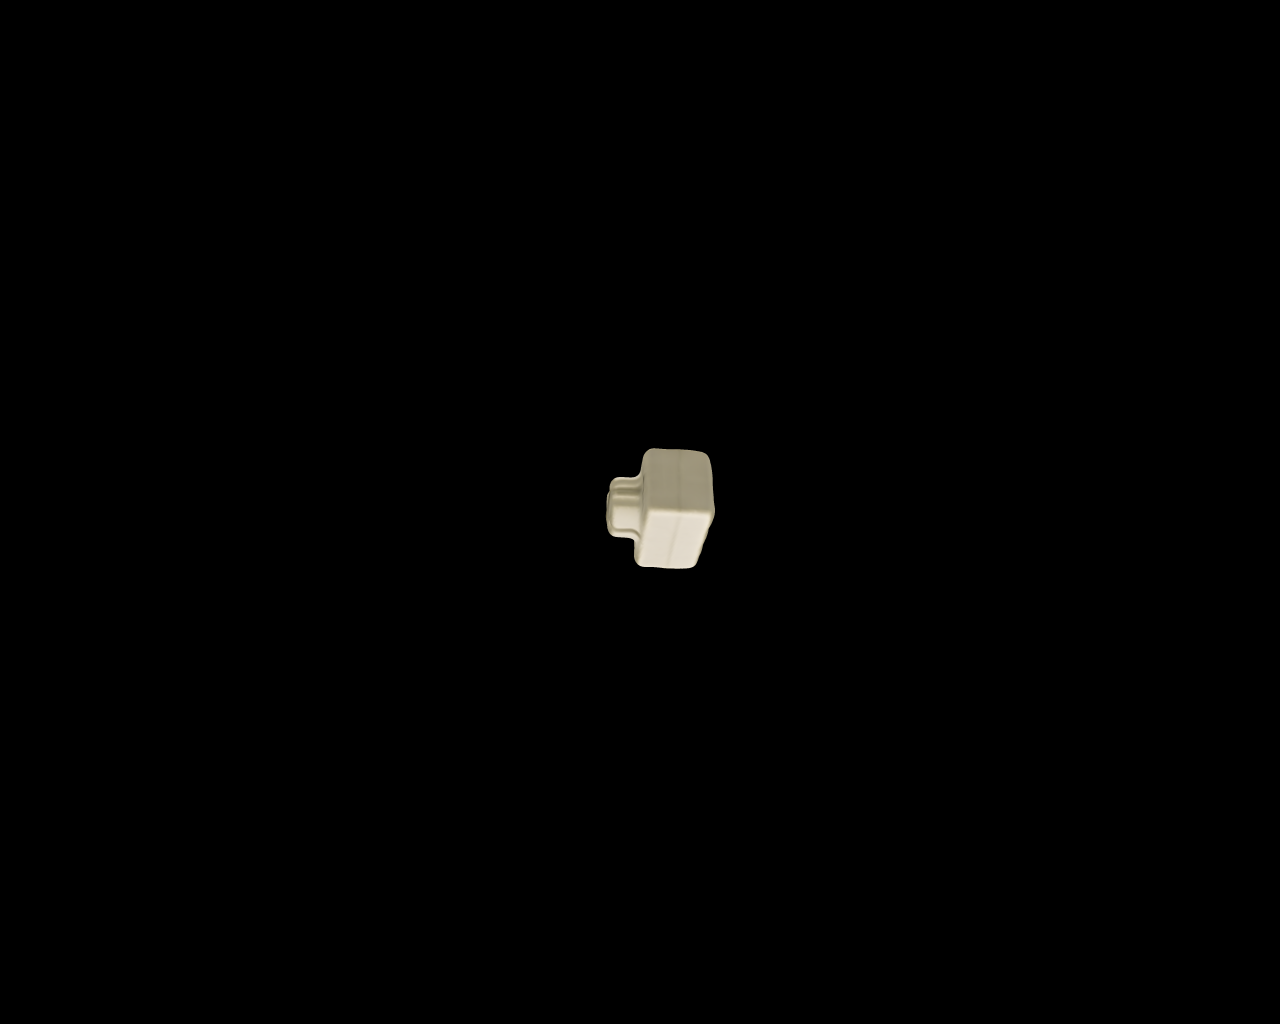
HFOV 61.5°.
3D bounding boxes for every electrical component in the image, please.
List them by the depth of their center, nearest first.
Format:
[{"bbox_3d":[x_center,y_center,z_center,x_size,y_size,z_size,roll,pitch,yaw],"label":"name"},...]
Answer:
[{"bbox_3d":[0.001,-0.003,0.650,0.077,0.047,0.065,3,-33,-5],"label":"electrical component"}]
